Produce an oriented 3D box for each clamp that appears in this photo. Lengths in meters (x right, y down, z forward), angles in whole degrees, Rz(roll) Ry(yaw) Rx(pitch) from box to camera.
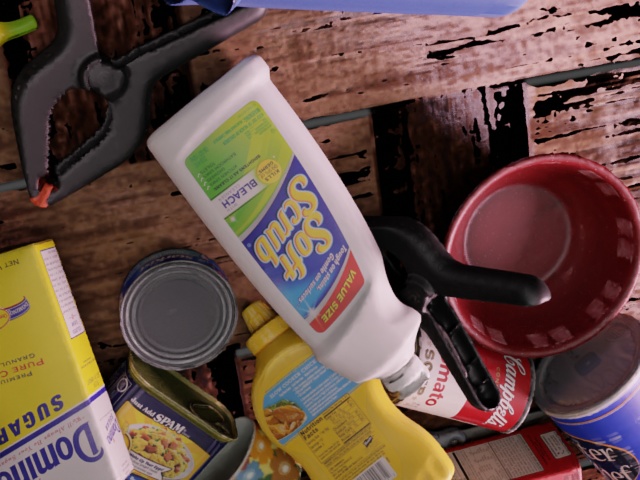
[{"bbox_3d":[0.080,0.045,0.769,0.039,0.172,0.120,-19,130,-44],"label":"clamp"},{"bbox_3d":[-0.153,-0.122,0.713,0.164,0.036,0.210,32,100,-27],"label":"clamp"}]

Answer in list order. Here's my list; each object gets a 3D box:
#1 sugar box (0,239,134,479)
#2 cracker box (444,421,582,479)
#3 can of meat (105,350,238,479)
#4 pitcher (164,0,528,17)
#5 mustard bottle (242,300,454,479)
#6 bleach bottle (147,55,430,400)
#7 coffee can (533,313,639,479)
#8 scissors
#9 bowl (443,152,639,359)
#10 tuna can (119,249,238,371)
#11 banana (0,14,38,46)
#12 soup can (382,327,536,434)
[{"bbox_3d":[-0.204,0.097,0.741,0.093,0.048,0.176,-19,91,7],"label":"sugar box"},{"bbox_3d":[0.108,0.256,0.870,0.213,0.072,0.164,-13,117,-8],"label":"cracker box"},{"bbox_3d":[-0.127,0.144,0.798,0.102,0.057,0.084,38,98,-20],"label":"can of meat"},{"bbox_3d":[0.020,-0.214,0.672,0.242,0.145,0.149,0,108,-25],"label":"pitcher"},{"bbox_3d":[0.005,0.124,0.789,0.096,0.058,0.192,-40,80,8],"label":"mustard bottle"},{"bbox_3d":[-0.005,0.001,0.739,0.102,0.068,0.251,-38,96,5],"label":"bleach bottle"},{"bbox_3d":[0.252,0.142,0.855,0.103,0.103,0.140,-42,111,3],"label":"coffee can"},{"bbox_3d":[0.095,0.152,0.869,0.201,0.016,0.096,-27,117,-2],"label":"scissors"},{"bbox_3d":[0.162,0.006,0.817,0.162,0.055,0.162,-4,108,-11],"label":"bowl"},{"bbox_3d":[-0.105,0.050,0.784,0.086,0.034,0.086,-4,108,-11],"label":"tuna can"},{"bbox_3d":[-0.280,-0.172,0.676,0.197,0.037,0.069,38,67,-23],"label":"banana"},{"bbox_3d":[0.106,0.106,0.831,0.102,0.068,0.068,16,103,-16],"label":"soup can"}]
